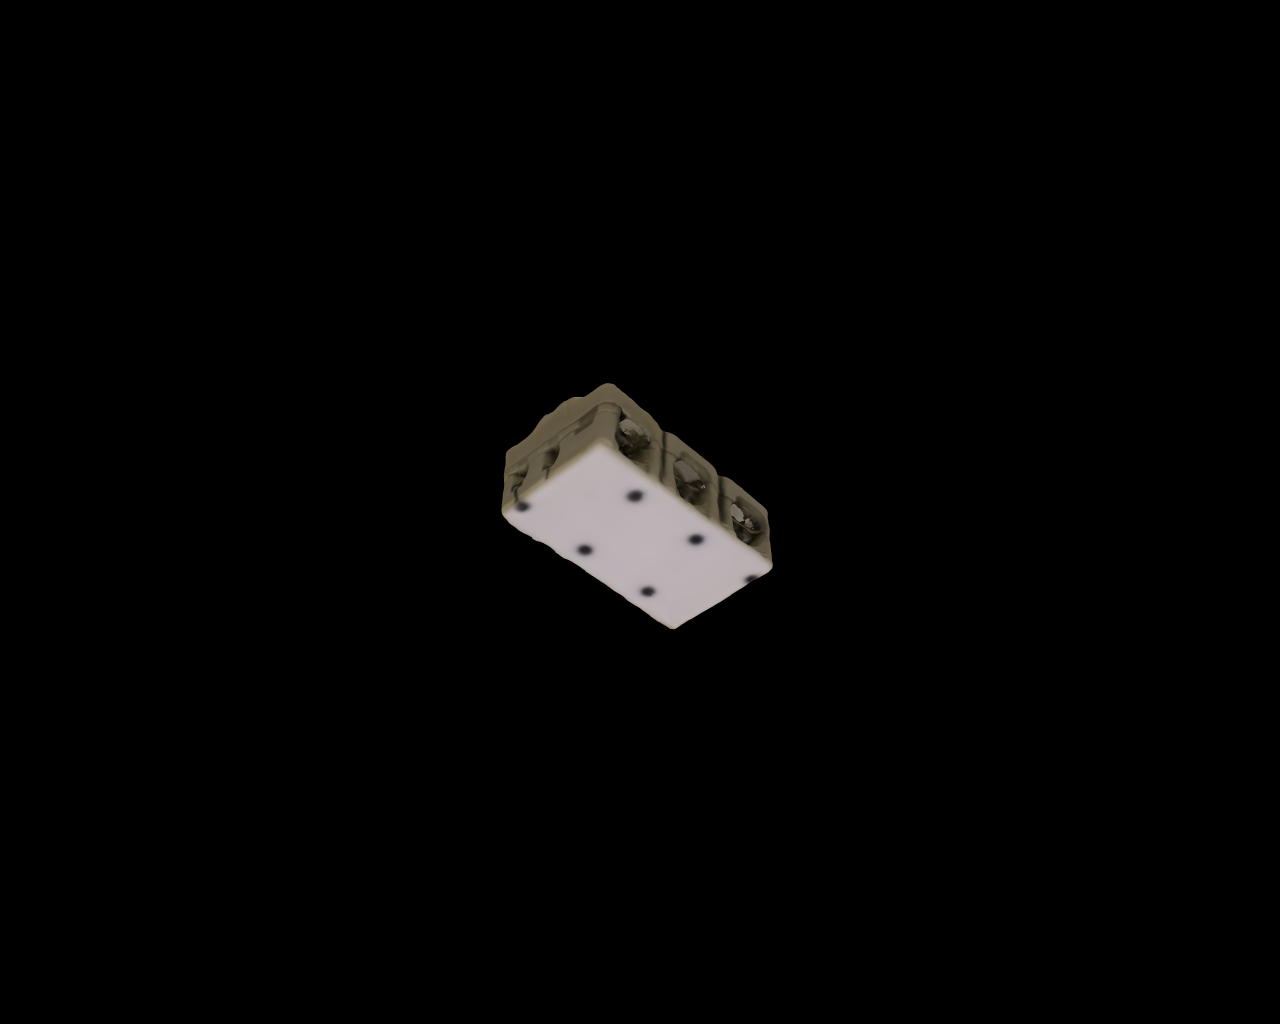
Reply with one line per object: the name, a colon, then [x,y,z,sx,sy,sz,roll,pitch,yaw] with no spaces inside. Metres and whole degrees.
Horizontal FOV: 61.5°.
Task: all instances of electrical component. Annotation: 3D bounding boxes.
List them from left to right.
electrical component: [0.001,-0.003,0.650,0.089,0.062,0.150,-33,-54,29]
